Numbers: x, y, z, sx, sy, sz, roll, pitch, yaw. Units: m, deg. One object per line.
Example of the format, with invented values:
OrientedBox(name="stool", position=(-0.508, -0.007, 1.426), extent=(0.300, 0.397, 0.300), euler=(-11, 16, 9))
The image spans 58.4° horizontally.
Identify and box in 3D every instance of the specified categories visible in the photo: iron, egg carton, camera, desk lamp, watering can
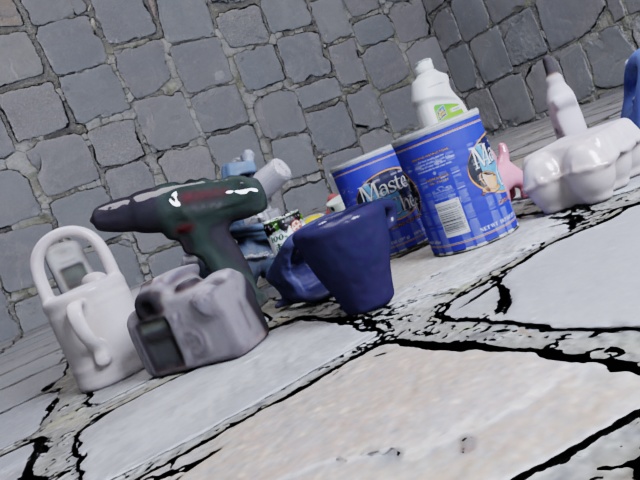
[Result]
OrientedBox(name="iron", position=(0.444, -0.194, 0.768), extent=(0.118, 0.141, 0.259), euler=(-20, 6, 17))
OrientedBox(name="egg carton", position=(0.300, -0.085, 0.649), extent=(0.151, 0.069, 0.107), euler=(-27, 7, -41))
OrientedBox(name="camera", position=(-0.121, 0.070, 0.628), extent=(0.142, 0.101, 0.137), euler=(-19, 6, 30))
OrientedBox(name="desk lamp", position=(-0.110, -0.065, 1.303), extent=(0.202, 0.213, 0.118), euler=(-19, 6, 29))
OrientedBox(name="watering can", position=(-0.287, 0.078, 0.708), extent=(0.101, 0.194, 0.172), euler=(-25, 7, -32))

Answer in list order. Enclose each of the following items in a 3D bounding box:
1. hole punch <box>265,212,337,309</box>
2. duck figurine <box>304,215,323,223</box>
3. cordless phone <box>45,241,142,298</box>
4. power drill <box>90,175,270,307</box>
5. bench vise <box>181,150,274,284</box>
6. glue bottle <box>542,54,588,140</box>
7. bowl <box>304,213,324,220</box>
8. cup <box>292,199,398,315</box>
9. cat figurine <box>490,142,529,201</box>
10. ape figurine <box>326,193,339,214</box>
OrientedBox(name="hole punch", position=(-0.011, 0.024, 0.696), extent=(0.109, 0.091, 0.100), euler=(-26, 7, -35))
OrientedBox(name="duck figurine", position=(0.008, 0.003, 0.850), extent=(0.104, 0.086, 0.078), euler=(-16, 8, 45))
OrientedBox(name="cordless phone", position=(-0.298, 0.075, 0.822), extent=(0.148, 0.185, 0.094), euler=(-26, 7, -35))
OrientedBox(name="power drill", position=(-0.167, 0.013, 0.786), extent=(0.230, 0.208, 0.075), euler=(-23, 6, -13))
OrientedBox(name="bench vise", position=(-0.120, -0.022, 0.893), extent=(0.208, 0.220, 0.121), euler=(-27, 8, -42))
OrientedBox(name="glue bottle", position=(0.338, -0.170, 0.785), extent=(0.037, 0.173, 0.078), euler=(-20, 6, 16))
OrientedBox(name="bowl", position=(-0.058, 0.012, 1.075), extent=(0.167, 0.075, 0.167), euler=(-22, 5, 3))
OrientedBox(name="cup", position=(0.041, 0.016, 0.545), extent=(0.118, 0.095, 0.091), euler=(-26, 7, -35))
OrientedBox(name="cat figurine", position=(0.227, -0.096, 0.784), extent=(0.128, 0.118, 0.067), euler=(-26, 7, -35))
OrientedBox(name="ape figurine", position=(0.042, -0.064, 1.343), extent=(0.078, 0.092, 0.076), euler=(-24, 6, -18))
